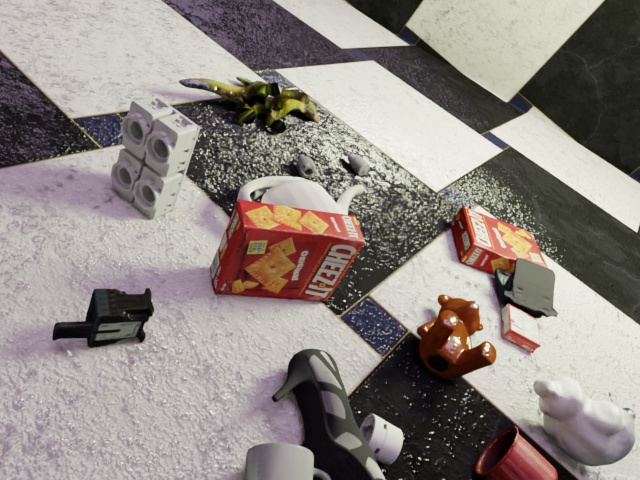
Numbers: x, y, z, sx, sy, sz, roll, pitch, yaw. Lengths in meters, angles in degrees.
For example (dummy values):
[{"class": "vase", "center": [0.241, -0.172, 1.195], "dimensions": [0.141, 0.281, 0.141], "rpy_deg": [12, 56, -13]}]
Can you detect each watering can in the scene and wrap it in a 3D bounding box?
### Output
[{"class": "watering can", "center": [0.003, -0.053, 1.047], "dimensions": [0.348, 0.102, 0.228], "rpy_deg": [-4, 47, -37]}]

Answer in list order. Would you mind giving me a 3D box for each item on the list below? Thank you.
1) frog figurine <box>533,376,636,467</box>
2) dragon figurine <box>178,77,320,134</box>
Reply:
[{"class": "frog figurine", "center": [0.435, 0.299, 0.862], "dimensions": [0.158, 0.136, 0.125], "rpy_deg": [36, 60, -22]}, {"class": "dragon figurine", "center": [-0.175, -0.389, 1.386], "dimensions": [0.409, 0.120, 0.247], "rpy_deg": [14, 20, -22]}]
